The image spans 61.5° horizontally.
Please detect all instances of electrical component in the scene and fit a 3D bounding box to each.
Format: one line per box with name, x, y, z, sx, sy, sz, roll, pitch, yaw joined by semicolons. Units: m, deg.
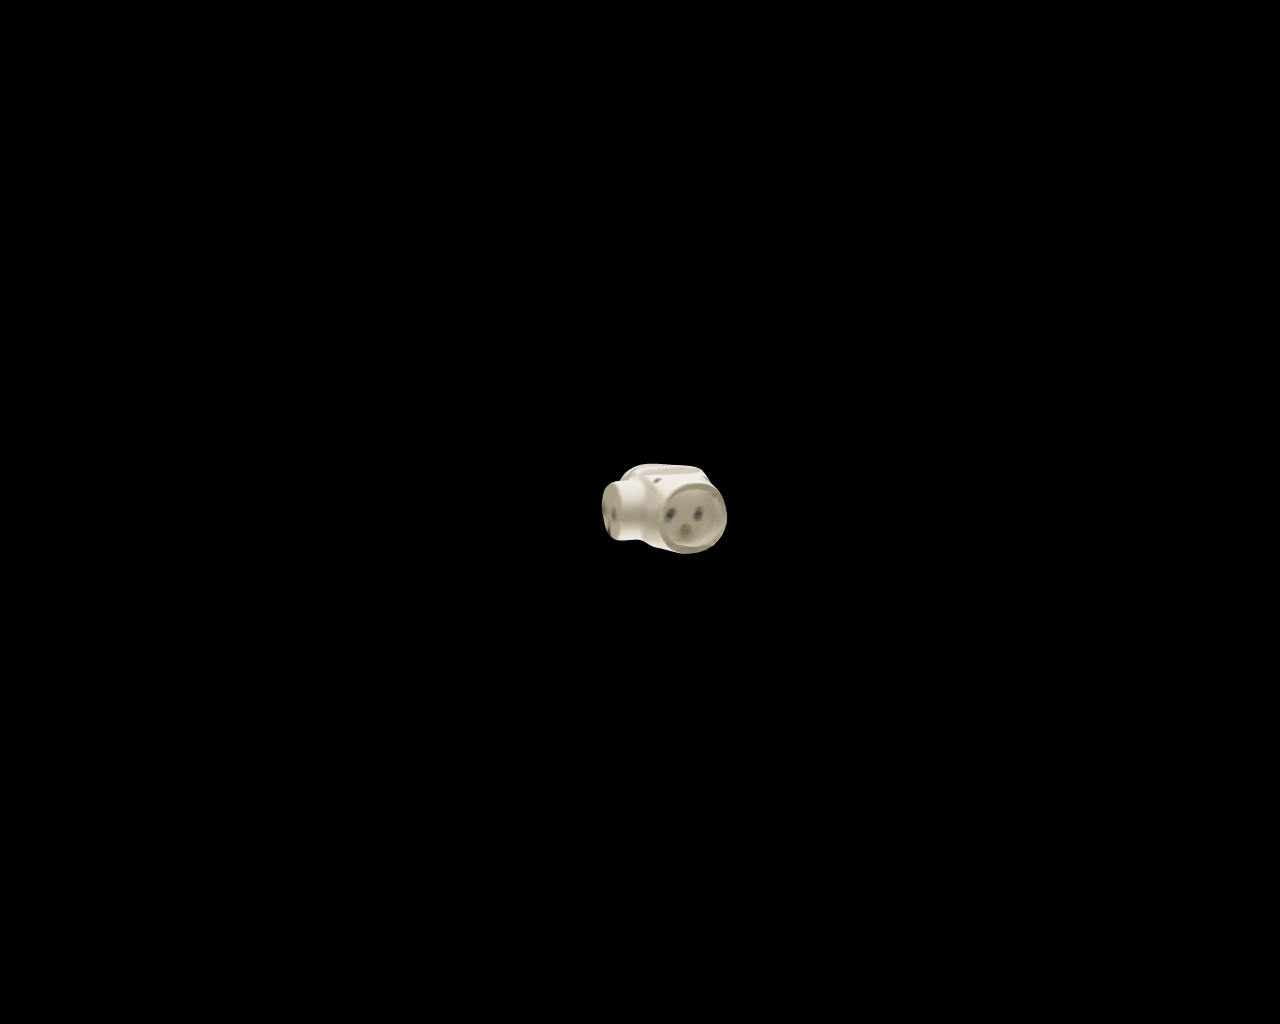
electrical component;0.001;-0.003;0.650;0.079;0.043;0.077;-4;13;-19
